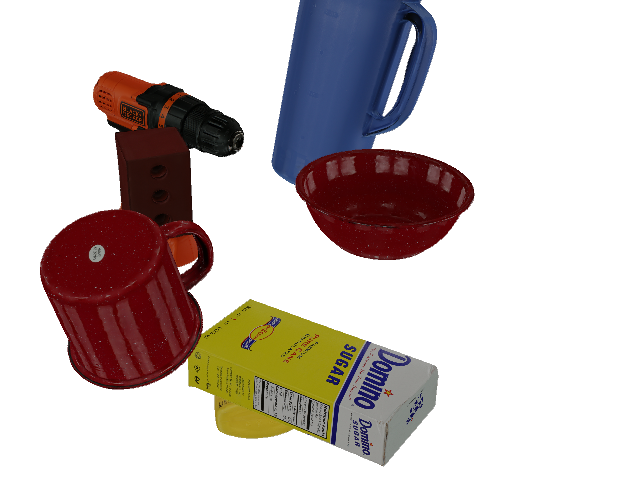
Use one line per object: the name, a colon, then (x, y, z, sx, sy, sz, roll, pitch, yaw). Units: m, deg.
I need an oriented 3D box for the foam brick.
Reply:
foam brick: (-0.135, -0.046, 0.869, 0.053, 0.078, 0.051, -10, 32, -16)

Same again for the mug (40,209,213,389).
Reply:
mug: (-0.120, 0.029, 0.690, 0.117, 0.081, 0.093, -32, 49, -19)

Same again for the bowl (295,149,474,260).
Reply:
bowl: (0.057, -0.027, 0.971, 0.162, 0.055, 0.162, 2, 28, -1)

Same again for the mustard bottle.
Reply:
mustard bottle: (-0.079, 0.150, 1.245, 0.096, 0.058, 0.191, -5, 30, -6)

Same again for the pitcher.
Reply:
pitcher: (0.029, -0.177, 1.197, 0.145, 0.243, 0.149, 10, 22, -11)

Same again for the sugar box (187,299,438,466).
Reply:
sugar box: (-0.006, 0.105, 0.827, 0.176, 0.048, 0.093, 15, 29, 26)

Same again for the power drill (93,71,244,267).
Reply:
power drill: (-0.157, -0.069, 1.104, 0.185, 0.188, 0.057, 25, 35, 29)
